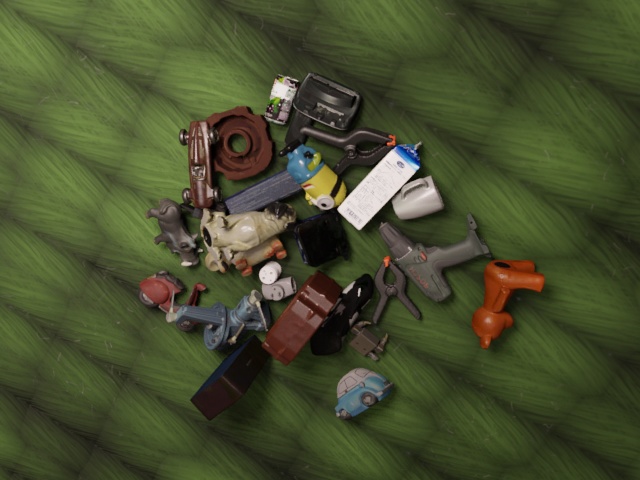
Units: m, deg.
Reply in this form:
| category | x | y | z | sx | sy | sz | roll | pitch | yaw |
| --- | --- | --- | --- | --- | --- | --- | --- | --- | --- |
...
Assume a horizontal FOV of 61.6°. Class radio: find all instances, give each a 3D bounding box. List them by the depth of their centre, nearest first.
| category | x | y | z | sx | sy | sz | roll | pitch | yaw |
| --- | --- | --- | --- | --- | --- | --- | --- | --- | --- |
| radio | -0.216 | 0.335 | 1.323 | 0.131 | 0.229 | 0.073 | -41 | 91 | 18 |

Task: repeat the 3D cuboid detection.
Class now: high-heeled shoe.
| category | x | y | z | sx | sy | sz | roll | pitch | yaw |
| --- | --- | --- | --- | --- | --- | --- | --- | --- | --- |
| high-heeled shoe | 0.051 | 0.186 | 1.345 | 0.086 | 0.145 | 0.248 | 33 | 134 | -7 |

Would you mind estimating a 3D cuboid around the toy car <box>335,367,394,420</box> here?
| category | x | y | z | sx | sy | sz | roll | pitch | yaw |
| --- | --- | --- | --- | --- | --- | --- | --- | --- | --- |
| toy car | 0.100 | 0.377 | 1.357 | 0.161 | 0.109 | 0.103 | -38 | 72 | 27 |

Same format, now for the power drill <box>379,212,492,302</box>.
| category | x | y | z | sx | sy | sz | roll | pitch | yaw |
| --- | --- | --- | --- | --- | --- | --- | --- | --- | --- |
| power drill | 0.275 | 0.017 | 1.247 | 0.207 | 0.086 | 0.232 | -30 | 97 | 10 |

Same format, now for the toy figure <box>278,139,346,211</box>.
| category | x | y | z | sx | sy | sz | roll | pitch | yaw |
| --- | --- | --- | --- | --- | --- | --- | --- | --- | --- |
| toy figure | -0.011 | -0.146 | 1.204 | 0.089 | 0.082 | 0.180 | -39 | 107 | -7 |

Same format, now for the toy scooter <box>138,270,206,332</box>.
| category | x | y | z | sx | sy | sz | roll | pitch | yaw |
| --- | --- | --- | --- | --- | --- | --- | --- | --- | --- |
| toy scooter | -0.368 | 0.139 | 1.380 | 0.184 | 0.075 | 0.135 | 38 | 106 | -5 |

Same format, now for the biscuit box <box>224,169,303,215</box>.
| category | x | y | z | sx | sy | sz | roll | pitch | yaw |
| --- | --- | --- | --- | --- | --- | --- | --- | --- | --- |
| biscuit box | -0.125 | -0.115 | 1.288 | 0.203 | 0.059 | 0.062 | -23 | 99 | 14 |

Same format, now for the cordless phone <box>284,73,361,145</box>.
| category | x | y | z | sx | sy | sz | roll | pitch | yaw |
| --- | --- | --- | --- | --- | --- | --- | --- | --- | --- |
| cordless phone | 0.000 | -0.273 | 1.232 | 0.147 | 0.089 | 0.184 | 25 | 117 | 0 |

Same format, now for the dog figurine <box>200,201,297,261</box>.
| category | x | y | z | sx | sy | sz | roll | pitch | yaw |
| --- | --- | --- | --- | --- | --- | --- | --- | --- | --- |
| dog figurine | -0.166 | -0.033 | 1.251 | 0.173 | 0.190 | 0.121 | 22 | 124 | 48 |

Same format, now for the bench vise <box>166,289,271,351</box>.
| category | x | y | z | sx | sy | sz | roll | pitch | yaw |
| --- | --- | --- | --- | --- | --- | --- | --- | --- | --- |
| bench vise | -0.249 | 0.193 | 1.316 | 0.240 | 0.129 | 0.223 | 15 | 142 | -31 |

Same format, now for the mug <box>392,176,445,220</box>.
| category | x | y | z | sx | sy | sz | roll | pitch | yaw |
| --- | --- | --- | --- | --- | --- | --- | --- | --- | --- |
| mug | 0.216 | -0.092 | 1.218 | 0.107 | 0.109 | 0.081 | -25 | 61 | 18 |

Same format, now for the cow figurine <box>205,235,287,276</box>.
| category | x | y | z | sx | sy | sz | roll | pitch | yaw |
| --- | --- | --- | --- | --- | --- | --- | --- | --- | --- |
| cow figurine | -0.191 | 0.019 | 1.310 | 0.195 | 0.085 | 0.127 | -26 | 57 | 2 |

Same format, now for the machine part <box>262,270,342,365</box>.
| category | x | y | z | sx | sy | sz | roll | pitch | yaw |
| --- | --- | --- | --- | --- | --- | --- | --- | --- | --- |
| machine part | -0.043 | 0.179 | 1.271 | 0.087 | 0.201 | 0.201 | 38 | 106 | 1 |

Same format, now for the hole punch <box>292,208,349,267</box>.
| category | x | y | z | sx | sy | sz | roll | pitch | yaw |
| --- | --- | --- | --- | --- | --- | --- | --- | --- | --- |
| hole punch | -0.003 | -0.004 | 1.292 | 0.116 | 0.092 | 0.142 | -22 | 97 | -17 |

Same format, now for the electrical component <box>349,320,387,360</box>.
| category | x | y | z | sx | sy | sz | roll | pitch | yaw |
| --- | --- | --- | --- | --- | --- | --- | --- | --- | --- |
| electrical component | 0.120 | 0.248 | 1.346 | 0.102 | 0.045 | 0.078 | 34 | 134 | 2 |

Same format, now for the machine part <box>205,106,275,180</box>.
| category | x | y | z | sx | sy | sz | roll | pitch | yaw |
| --- | --- | --- | --- | --- | --- | --- | --- | --- | --- |
| machine part | -0.192 | -0.229 | 1.274 | 0.179 | 0.056 | 0.179 | 2 | 104 | 7 |

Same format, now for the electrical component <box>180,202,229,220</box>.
| category | x | y | z | sx | sy | sz | roll | pitch | yaw |
| --- | --- | --- | --- | --- | --- | --- | --- | --- | --- |
| electrical component | -0.280 | -0.079 | 1.315 | 0.119 | 0.075 | 0.047 | 26 | 105 | 5 |

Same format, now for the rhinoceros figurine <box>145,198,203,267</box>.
| category | x | y | z | sx | sy | sz | roll | pitch | yaw |
| --- | --- | --- | --- | --- | --- | --- | --- | --- | --- |
| rhinoceros figurine | -0.351 | -0.018 | 1.325 | 0.112 | 0.073 | 0.190 | 6 | 129 | 26 |

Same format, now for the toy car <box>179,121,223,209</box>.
| category | x | y | z | sx | sy | sz | roll | pitch | yaw |
| --- | --- | --- | --- | --- | --- | --- | --- | --- | --- |
| toy car | -0.276 | -0.171 | 1.238 | 0.089 | 0.053 | 0.202 | 1 | 100 | 10 |

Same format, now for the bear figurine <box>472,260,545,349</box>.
| category | x | y | z | sx | sy | sz | roll | pitch | yaw |
| --- | --- | --- | --- | --- | --- | --- | --- | --- | --- |
| bear figurine | 0.424 | 0.149 | 1.235 | 0.132 | 0.120 | 0.195 | 4 | 106 | 4 |
